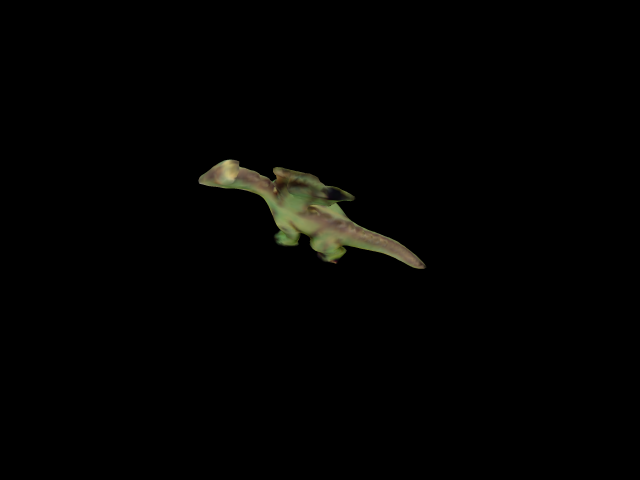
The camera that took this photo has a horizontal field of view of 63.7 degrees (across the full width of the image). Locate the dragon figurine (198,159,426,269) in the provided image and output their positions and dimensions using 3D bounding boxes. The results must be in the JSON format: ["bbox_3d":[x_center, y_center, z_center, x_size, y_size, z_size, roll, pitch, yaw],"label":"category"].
[{"bbox_3d":[0.003,-0.043,0.850,0.410,0.123,0.240,18,-9,3],"label":"dragon figurine"}]
